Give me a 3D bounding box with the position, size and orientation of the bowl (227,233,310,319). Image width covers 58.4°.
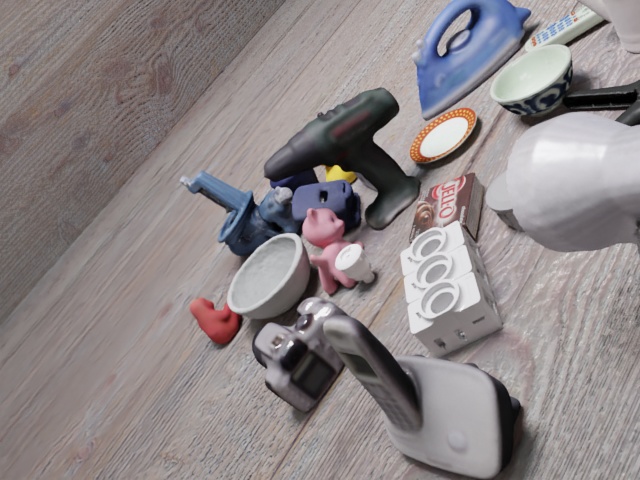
[{"bbox_3d":[-0.073,0.073,0.969,0.167,0.075,0.167,-32,30,22],"label":"bowl"}]

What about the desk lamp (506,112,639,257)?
[{"bbox_3d":[0.284,-0.017,0.464,0.118,0.214,0.202,-54,29,-16],"label":"desk lamp"}]

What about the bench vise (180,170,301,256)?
[{"bbox_3d":[-0.150,-0.076,1.117,0.207,0.220,0.121,-33,30,21],"label":"bench vise"}]

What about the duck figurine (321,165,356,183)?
[{"bbox_3d":[0.027,-0.156,1.130,0.077,0.086,0.104,-47,28,-5],"label":"duck figurine"}]

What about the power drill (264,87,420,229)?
[{"bbox_3d":[0.054,-0.119,0.913,0.229,0.209,0.075,-44,28,2],"label":"power drill"}]

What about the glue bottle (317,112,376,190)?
[{"bbox_3d":[0.052,-0.160,1.008,0.037,0.173,0.078,-46,28,-1],"label":"glue bottle"}]

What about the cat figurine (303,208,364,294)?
[{"bbox_3d":[0.008,0.003,0.908,0.067,0.118,0.128,-27,33,30],"label":"cat figurine"}]

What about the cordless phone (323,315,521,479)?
[{"bbox_3d":[0.090,0.139,0.543,0.147,0.185,0.094,-7,46,49],"label":"cordless phone"}]

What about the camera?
[{"bbox_3d":[-0.038,0.142,0.802,0.143,0.101,0.136,-53,29,-15],"label":"camera"}]

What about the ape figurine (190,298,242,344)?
[{"bbox_3d":[-0.192,0.137,1.025,0.077,0.092,0.076,-23,35,35],"label":"ape figurine"}]

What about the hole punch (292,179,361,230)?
[{"bbox_3d":[0.012,-0.064,1.021,0.101,0.091,0.108,-32,31,23],"label":"hole punch"}]

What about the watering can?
[{"bbox_3d":[0.412,-0.355,0.764,0.172,0.194,0.101,-21,36,37],"label":"watering can"}]

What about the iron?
[{"bbox_3d":[0.248,-0.358,1.045,0.258,0.142,0.118,-44,28,1],"label":"iron"}]

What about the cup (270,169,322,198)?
[{"bbox_3d":[-0.043,-0.117,1.162,0.091,0.095,0.117,-44,28,2],"label":"cup"}]
